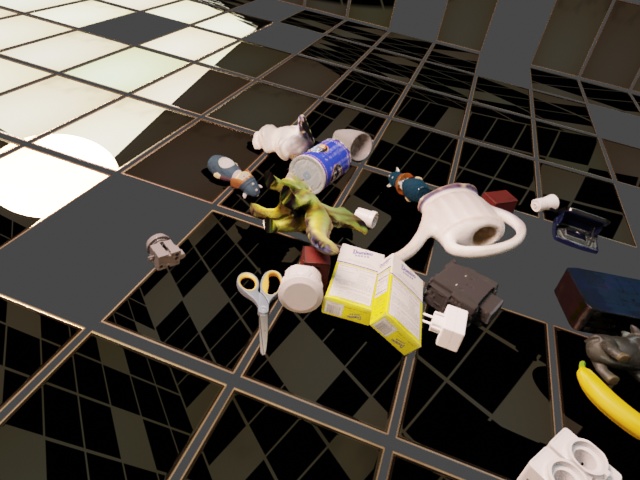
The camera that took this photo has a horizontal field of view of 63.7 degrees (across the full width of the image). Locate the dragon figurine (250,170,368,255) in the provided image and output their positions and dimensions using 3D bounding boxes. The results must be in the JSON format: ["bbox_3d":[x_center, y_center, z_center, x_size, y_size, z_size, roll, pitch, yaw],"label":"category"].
[{"bbox_3d":[0.003,-0.055,1.090,0.242,0.120,0.417,4,25,-36],"label":"dragon figurine"}]

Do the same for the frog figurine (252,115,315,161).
[{"bbox_3d":[-0.101,-0.265,1.400,0.159,0.120,0.141,-23,43,13],"label":"frog figurine"}]

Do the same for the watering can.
[{"bbox_3d":[0.287,-0.033,1.170,0.348,0.101,0.229,-8,38,-10],"label":"watering can"}]
